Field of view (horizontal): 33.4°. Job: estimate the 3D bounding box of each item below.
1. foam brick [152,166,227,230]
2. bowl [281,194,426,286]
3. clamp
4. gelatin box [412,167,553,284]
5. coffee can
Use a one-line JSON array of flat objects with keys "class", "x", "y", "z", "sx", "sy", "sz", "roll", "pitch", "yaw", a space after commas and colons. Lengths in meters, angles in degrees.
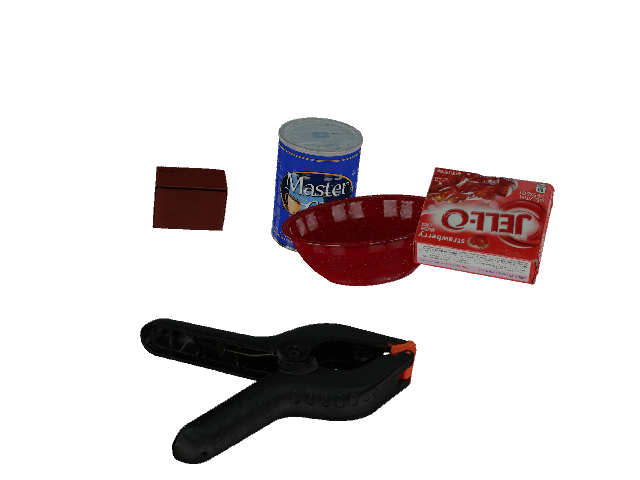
[{"class": "foam brick", "x": -0.142, "y": -0.046, "z": 1.164, "sx": 0.078, "sy": 0.051, "sz": 0.053, "roll": 3, "pitch": 28, "yaw": -8}, {"class": "bowl", "x": 0.046, "y": 0.003, "z": 1.029, "sx": 0.162, "sy": 0.055, "sz": 0.162, "roll": -7, "pitch": 17, "yaw": 2}, {"class": "clamp", "x": -0.021, "y": 0.087, "z": 0.641, "sx": 0.171, "sy": 0.039, "sz": 0.120, "roll": -1, "pitch": 37, "yaw": -9}, {"class": "gelatin box", "x": 0.117, "y": -0.012, "z": 0.765, "sx": 0.089, "sy": 0.073, "sz": 0.030, "roll": 10, "pitch": -37, "yaw": 14}, {"class": "coffee can", "x": -0.006, "y": -0.068, "z": 1.319, "sx": 0.103, "sy": 0.140, "sz": 0.103, "roll": 4, "pitch": 29, "yaw": -3}]
